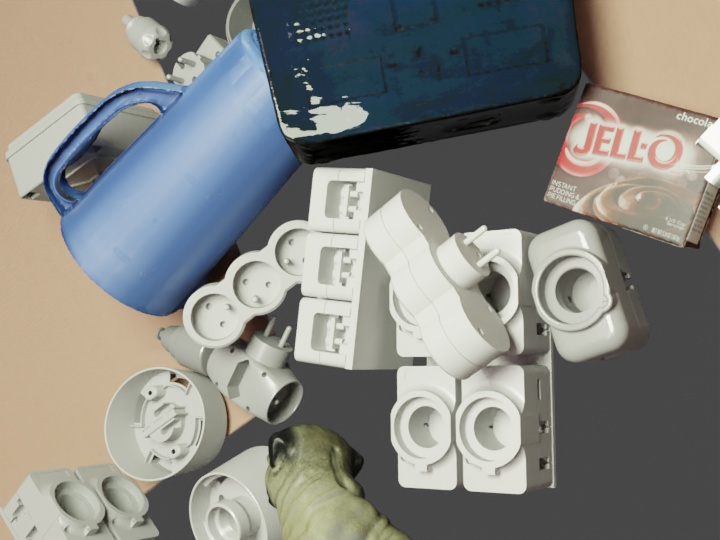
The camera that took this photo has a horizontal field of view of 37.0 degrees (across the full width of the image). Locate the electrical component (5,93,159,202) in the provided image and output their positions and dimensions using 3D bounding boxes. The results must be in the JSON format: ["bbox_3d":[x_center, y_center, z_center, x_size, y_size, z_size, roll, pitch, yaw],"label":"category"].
[{"bbox_3d":[-0.253,-0.109,1.007,0.109,0.109,0.056,-29,73,28],"label":"electrical component"}]

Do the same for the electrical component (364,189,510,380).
[{"bbox_3d":[0.065,-0.001,0.748,0.074,0.052,0.138,-39,66,24],"label":"electrical component"}]

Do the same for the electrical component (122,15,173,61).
[{"bbox_3d":[-0.208,-0.227,1.032,0.061,0.035,0.035,41,108,32],"label":"electrical component"}]

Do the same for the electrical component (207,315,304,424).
[{"bbox_3d":[-0.082,0.078,0.917,0.077,0.043,0.079,32,102,32],"label":"electrical component"}]

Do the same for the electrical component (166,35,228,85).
[{"bbox_3d":[-0.140,-0.171,0.957,0.047,0.077,0.065,48,111,27],"label":"electrical component"}]

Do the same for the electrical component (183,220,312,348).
[{"bbox_3d":[-0.086,0.010,0.912,0.138,0.073,0.052,-38,95,0],"label":"electrical component"}]

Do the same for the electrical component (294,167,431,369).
[{"bbox_3d":[0.000,0.000,0.842,0.062,0.089,0.150,5,89,34],"label":"electrical component"}]

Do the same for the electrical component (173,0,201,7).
[{"bbox_3d":[-0.164,-0.299,0.969,0.060,0.108,0.108,-36,68,19],"label":"electrical component"}]

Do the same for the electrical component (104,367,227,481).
[{"bbox_3d":[-0.170,0.136,0.957,0.099,0.064,0.099,-3,84,33],"label":"electrical component"}]

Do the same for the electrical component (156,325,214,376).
[{"bbox_3d":[-0.152,0.068,0.966,0.078,0.040,0.040,17,95,33],"label":"electrical component"}]

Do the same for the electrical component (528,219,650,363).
[{"bbox_3d":[0.159,0.015,0.755,0.054,0.059,0.095,-23,74,30],"label":"electrical component"}]

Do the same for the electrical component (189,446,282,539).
[{"bbox_3d":[-0.095,0.207,0.917,0.099,0.064,0.099,8,104,36],"label":"electrical component"}]

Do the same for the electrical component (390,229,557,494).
[{"bbox_3d":[0.083,0.067,0.800,0.105,0.060,0.186,-4,84,33],"label":"electrical component"}]

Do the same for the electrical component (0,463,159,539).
[{"bbox_3d":[-0.223,0.259,0.956,0.060,0.105,0.186,-51,62,19],"label":"electrical component"}]

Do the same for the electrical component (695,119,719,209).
[{"bbox_3d":[0.259,-0.066,0.660,0.078,0.121,0.063,-51,60,19],"label":"electrical component"}]
